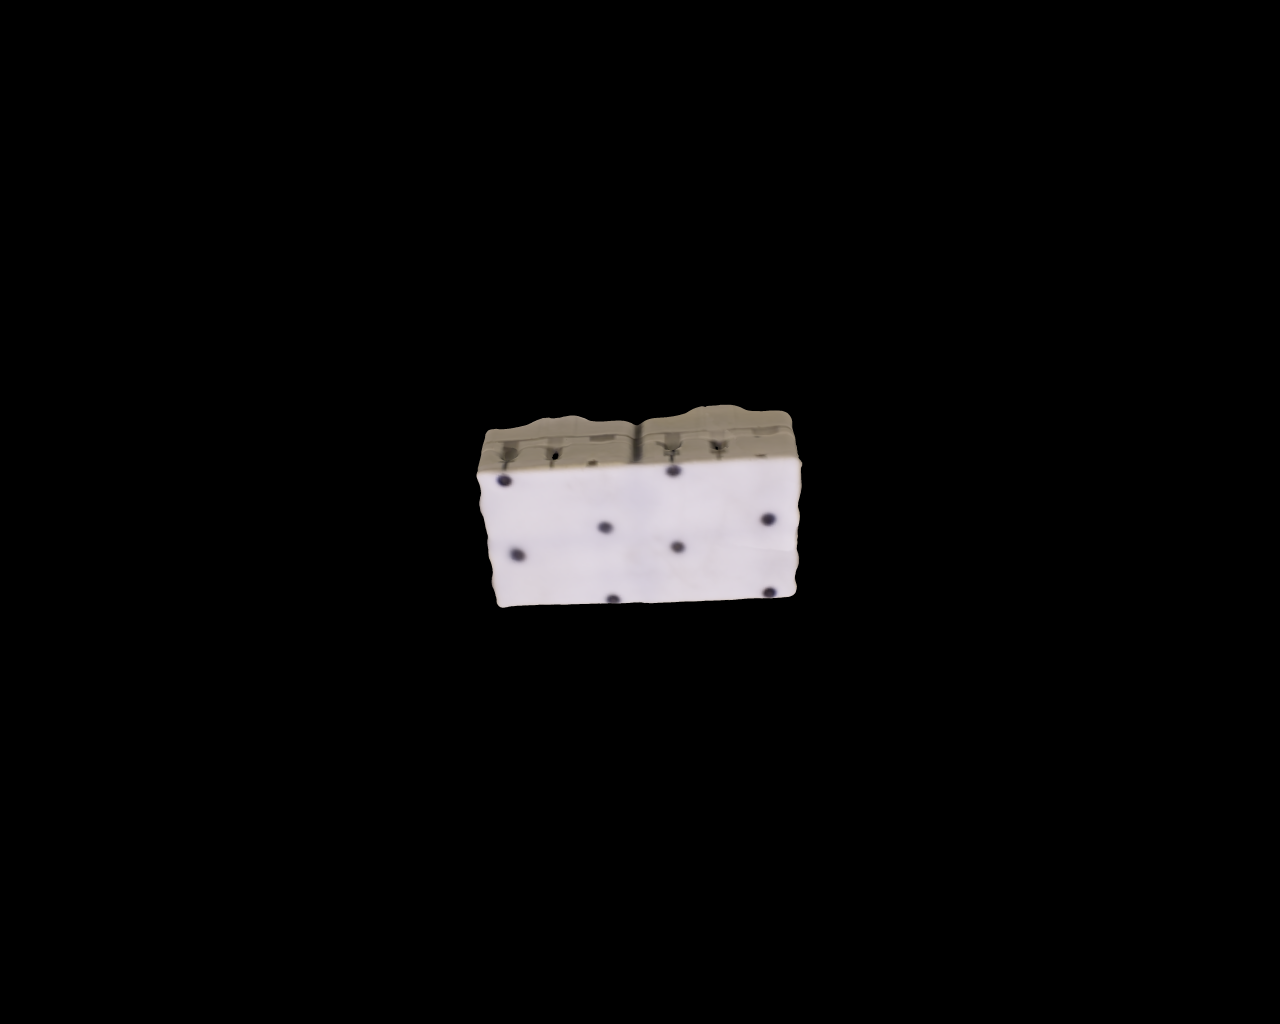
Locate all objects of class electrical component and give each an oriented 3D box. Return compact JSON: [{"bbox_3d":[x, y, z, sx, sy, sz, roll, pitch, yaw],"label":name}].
[{"bbox_3d":[0.001,-0.003,0.650,0.186,0.105,0.060,-3,35,2],"label":"electrical component"}]
